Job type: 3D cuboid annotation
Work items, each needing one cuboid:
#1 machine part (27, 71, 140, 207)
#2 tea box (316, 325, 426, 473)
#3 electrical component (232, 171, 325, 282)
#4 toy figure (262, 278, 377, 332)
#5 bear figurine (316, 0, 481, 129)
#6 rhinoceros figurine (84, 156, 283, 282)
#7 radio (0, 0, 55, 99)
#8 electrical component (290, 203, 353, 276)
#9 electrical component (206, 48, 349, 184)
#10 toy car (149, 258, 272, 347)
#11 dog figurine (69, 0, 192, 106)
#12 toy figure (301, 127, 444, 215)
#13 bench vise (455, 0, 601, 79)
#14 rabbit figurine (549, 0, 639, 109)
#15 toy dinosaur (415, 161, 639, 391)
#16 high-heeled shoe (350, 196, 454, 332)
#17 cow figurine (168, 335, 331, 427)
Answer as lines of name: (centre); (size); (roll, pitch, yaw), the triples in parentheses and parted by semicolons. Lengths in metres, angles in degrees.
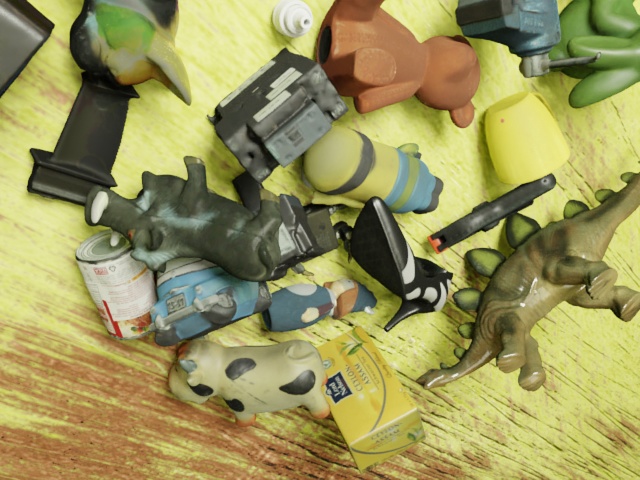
machine part: (-0.223, -0.094, 0.512); (0.084, 0.039, 0.138); (24, 107, -26)
tea box: (0.054, 0.202, 0.709); (0.098, 0.170, 0.068); (-26, 125, -9)
electrical component: (-0.055, -0.019, 0.603); (0.075, 0.119, 0.047); (-34, 169, 13)
toy figure: (0.004, 0.080, 0.684); (0.154, 0.064, 0.057); (-10, 135, -23)
bear figurine: (0.100, -0.183, 0.548); (0.196, 0.132, 0.120); (6, 87, -19)
rhinoceros figurine: (-0.126, -0.014, 0.514); (0.190, 0.073, 0.112); (18, 67, 3)
radio: (-0.305, -0.105, 0.412); (0.229, 0.131, 0.073); (-45, 124, 5)
electrical component: (-0.003, -0.002, 0.649); (0.102, 0.045, 0.078); (-18, 123, -14)
electrical component: (-0.042, -0.119, 0.516); (0.115, 0.134, 0.058); (-40, 124, 4)
toy car: (-0.128, 0.050, 0.585); (0.109, 0.161, 0.103); (-25, 81, 13)
dog figurine: (-0.131, -0.228, 0.441); (0.191, 0.109, 0.218); (-24, 128, -13)
toy figure: (0.063, -0.077, 0.610); (0.180, 0.082, 0.089); (15, 154, -25)
bench vise: (0.249, -0.285, 0.535); (0.241, 0.129, 0.223); (-21, 98, -21)
rabbit figurine: (0.344, -0.224, 0.601); (0.159, 0.170, 0.121); (-29, 123, -7)
toy dinosaur: (0.307, 0.036, 0.709); (0.471, 0.199, 0.105); (-38, 124, 0)
high-heeled shoe: (0.120, 0.016, 0.671); (0.145, 0.086, 0.248); (-39, 140, -25)
cow figurine: (-0.092, 0.163, 0.657); (0.195, 0.085, 0.127); (-7, 125, 7)
